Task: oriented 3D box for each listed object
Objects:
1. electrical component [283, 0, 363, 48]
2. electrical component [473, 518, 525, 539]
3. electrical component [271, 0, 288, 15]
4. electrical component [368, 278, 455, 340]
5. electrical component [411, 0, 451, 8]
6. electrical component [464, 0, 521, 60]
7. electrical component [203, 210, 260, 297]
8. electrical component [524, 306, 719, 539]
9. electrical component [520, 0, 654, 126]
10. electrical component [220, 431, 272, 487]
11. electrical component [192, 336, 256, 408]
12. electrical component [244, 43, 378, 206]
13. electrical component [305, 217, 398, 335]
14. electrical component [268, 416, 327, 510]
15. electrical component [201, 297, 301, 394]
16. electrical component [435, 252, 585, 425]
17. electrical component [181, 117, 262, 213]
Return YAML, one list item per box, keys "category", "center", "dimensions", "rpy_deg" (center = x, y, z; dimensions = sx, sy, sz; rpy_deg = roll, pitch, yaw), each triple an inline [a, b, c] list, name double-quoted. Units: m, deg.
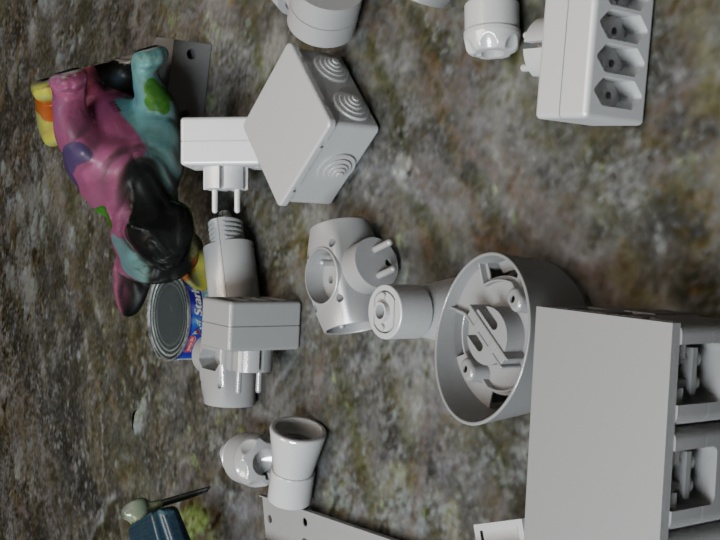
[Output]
- category: "electrical component"
  center: [-0.037, -0.238, 0.794]
  dimensions: [0.073, 0.052, 0.138]
  rpy_deg: [108, 145, -53]
- category: "electrical component"
  center: [0.096, 0.182, 0.609]
  dimensions: [0.042, 0.064, 0.081]
  rpy_deg: [-25, 69, 53]
- category: "electrical component"
  center: [-0.061, -0.230, 0.856]
  dimensions: [0.046, 0.040, 0.040]
  rpy_deg: [54, 131, 32]
- category: "electrical component"
  center: [0.039, 0.027, 0.690]
  dimensions: [0.044, 0.065, 0.044]
  rpy_deg: [-2, 88, 54]
- category: "electrical component"
  center: [0.041, -0.225, 0.712]
  dimensions: [0.079, 0.043, 0.077]
  rpy_deg: [48, 126, 43]
- category: "electrical component"
  center: [0.081, -0.163, 0.662]
  dimensions: [0.035, 0.035, 0.061]
  rpy_deg: [-8, 81, 54]
- category: "electrical component"
  center: [-0.111, -0.011, 0.915]
  dimensions: [0.043, 0.043, 0.081]
  rpy_deg: [-25, 69, 51]
- category: "electrical component"
  center: [0.140, 0.096, 0.552]
  dimensions: [0.089, 0.062, 0.150]
  rpy_deg: [6, 94, 54]
- category: "electrical component"
  center: [0.117, -0.124, 0.600]
  dimensions: [0.076, 0.047, 0.083]
  rpy_deg: [10, 98, 54]
- category: "electrical component"
  center: [-0.094, 0.155, 0.889]
  dimensions: [0.062, 0.043, 0.043]
  rpy_deg: [-1, 88, 55]
- category: "electrical component"
  center: [-0.119, 0.074, 0.925]
  dimensions: [0.079, 0.043, 0.077]
  rpy_deg: [5, 93, 55]
- category: "electrical component"
  center: [-0.037, -0.107, 0.812]
  dimensions: [0.099, 0.048, 0.099]
  rpy_deg: [-54, 49, 38]
- category: "electrical component"
  center: [0.000, 0.000, 0.761]
  dimensions: [0.079, 0.044, 0.077]
  rpy_deg: [-25, 69, 52]
- category: "electrical component"
  center: [-0.051, 0.152, 0.833]
  dimensions: [0.044, 0.044, 0.065]
  rpy_deg: [31, 118, 50]
- category: "electrical component"
  center: [-0.088, 0.061, 0.863]
  dimensions: [0.047, 0.066, 0.076]
  rpy_deg: [6, 94, 54]
- category: "electrical component"
  center: [0.084, 0.039, 0.628]
  dimensions: [0.099, 0.064, 0.099]
  rpy_deg: [-2, 87, 54]
- category: "electrical component"
  center: [-0.111, -0.085, 0.887]
  dimensions: [0.047, 0.066, 0.076]
  rpy_deg: [4, -94, -86]
